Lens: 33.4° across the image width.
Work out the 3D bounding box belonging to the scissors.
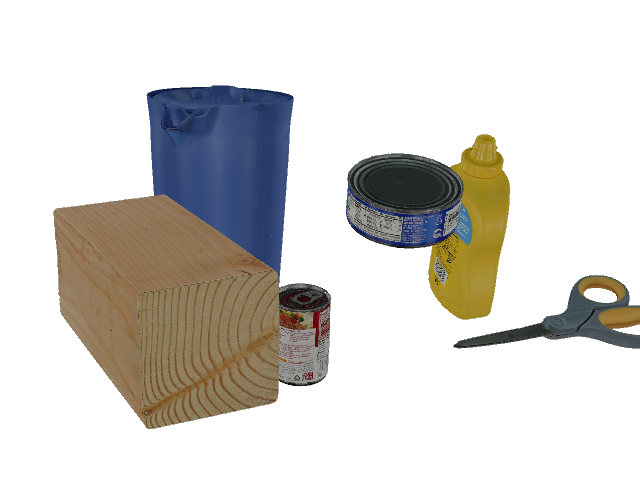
[{"bbox_3d":[0.191,0.059,0.871,0.201,0.016,0.096,2,33,-14],"label":"scissors"}]

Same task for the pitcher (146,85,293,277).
[{"bbox_3d":[-0.089,-0.024,1.007,0.149,0.243,0.145,-4,16,-20],"label":"pitcher"}]

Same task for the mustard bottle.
[{"bbox_3d":[0.152,-0.020,1.077,0.058,0.192,0.096,-6,37,-14],"label":"mustard bottle"}]

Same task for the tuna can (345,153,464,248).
[{"bbox_3d":[0.062,-0.030,0.791,0.086,0.034,0.086,3,33,-2],"label":"tuna can"}]

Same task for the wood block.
[{"bbox_3d":[-0.111,0.039,0.727,0.090,0.090,0.206,-8,19,-26],"label":"wood block"}]

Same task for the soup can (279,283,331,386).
[{"bbox_3d":[-0.023,0.111,1.251,0.068,0.102,0.068,1,24,-1],"label":"soup can"}]
